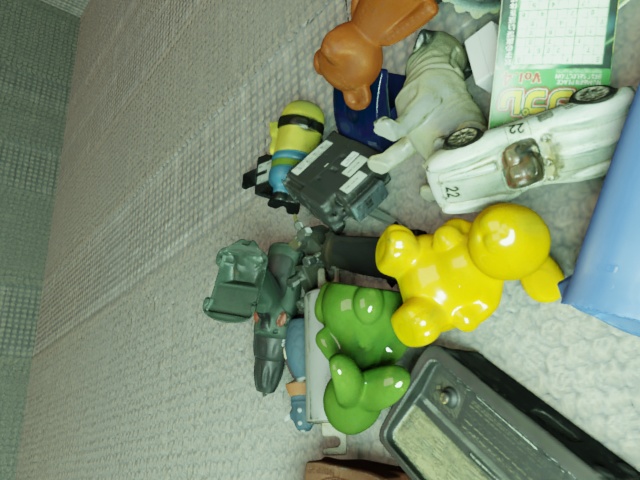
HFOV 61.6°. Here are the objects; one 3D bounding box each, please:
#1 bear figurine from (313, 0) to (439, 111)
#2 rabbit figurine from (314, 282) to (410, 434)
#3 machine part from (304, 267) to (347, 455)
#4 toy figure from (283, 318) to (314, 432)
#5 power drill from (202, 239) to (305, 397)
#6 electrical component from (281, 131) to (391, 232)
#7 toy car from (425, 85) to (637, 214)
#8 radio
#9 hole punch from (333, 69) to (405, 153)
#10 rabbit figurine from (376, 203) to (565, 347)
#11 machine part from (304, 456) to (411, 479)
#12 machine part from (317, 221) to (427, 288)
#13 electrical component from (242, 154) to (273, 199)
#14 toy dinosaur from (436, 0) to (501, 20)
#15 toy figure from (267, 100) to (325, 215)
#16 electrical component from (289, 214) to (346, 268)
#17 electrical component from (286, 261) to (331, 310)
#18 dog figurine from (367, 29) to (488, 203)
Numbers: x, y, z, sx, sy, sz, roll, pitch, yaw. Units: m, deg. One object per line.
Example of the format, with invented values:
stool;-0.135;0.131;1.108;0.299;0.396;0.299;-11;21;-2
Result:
bear figurine;0.046;-0.254;0.613;0.196;0.132;0.120;-46;67;31
rabbit figurine;0.052;0.138;0.602;0.159;0.121;0.170;155;123;-84
machine part;0.019;0.151;0.704;0.079;0.079;0.243;-25;59;45
toy figure;-0.018;0.187;0.755;0.064;0.058;0.154;-23;65;53
power drill;-0.082;0.101;0.765;0.086;0.207;0.232;5;72;24
electrical component;0.028;-0.079;0.741;0.115;0.058;0.134;-43;46;-8
toy car;0.201;-0.081;0.503;0.202;0.073;0.056;-16;32;18
radio;0.167;0.206;0.499;0.230;0.073;0.131;37;108;50
hole punch;0.070;-0.184;0.746;0.142;0.092;0.115;31;107;48
rabbit figurine;0.156;0.026;0.509;0.173;0.162;0.122;124;146;-57
machine part;0.050;0.352;0.589;0.201;0.087;0.201;-16;65;50
machine part;0.067;0.018;0.691;0.139;0.039;0.084;2;86;24
electrical component;-0.087;-0.110;0.949;0.119;0.047;0.075;-18;64;48
toy dinosaur;0.136;-0.370;0.708;0.405;0.131;0.192;9;85;58
toy figure;-0.036;-0.135;0.860;0.089;0.082;0.180;-14;60;48
electrical component;0.000;-0.002;0.765;0.078;0.102;0.045;45;124;31
electrical component;-0.007;0.057;0.778;0.021;0.094;0.063;-10;108;46
dog figurine;0.161;-0.152;0.629;0.190;0.172;0.121;-59;-1;-22
